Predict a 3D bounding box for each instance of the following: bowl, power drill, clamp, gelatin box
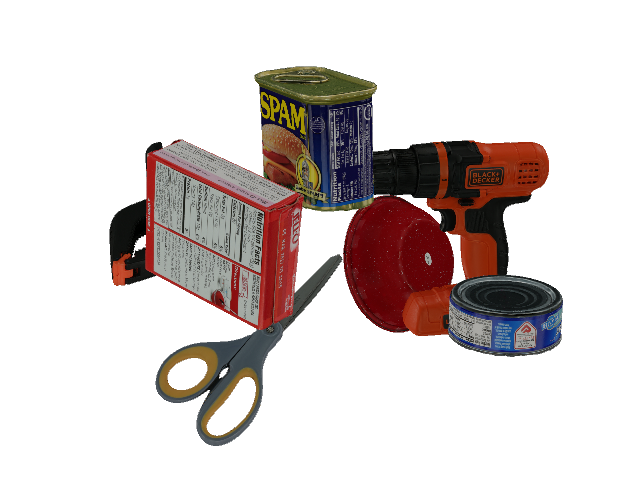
[{"bbox_3d":[0.103,0.024,1.225,0.161,0.162,0.055,0,-7,-42],"label":"bowl"},{"bbox_3d":[0.119,-0.003,1.009,0.184,0.188,0.057,-3,25,-8],"label":"power drill"},{"bbox_3d":[-0.151,-0.027,1.055,0.165,0.036,0.209,24,41,21],"label":"clamp"},{"bbox_3d":[-0.052,-0.004,0.564,0.089,0.073,0.030,25,35,29],"label":"gelatin box"}]

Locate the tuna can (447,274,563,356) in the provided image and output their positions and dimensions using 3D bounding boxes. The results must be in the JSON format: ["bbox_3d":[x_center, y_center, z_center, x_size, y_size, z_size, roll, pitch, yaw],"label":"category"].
[{"bbox_3d":[0.140,0.055,0.808,0.086,0.034,0.086,-1,18,0],"label":"tuna can"}]

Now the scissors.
[{"bbox_3d":[-0.062,0.075,0.879,0.096,0.201,0.016,20,-32,10],"label":"scissors"}]

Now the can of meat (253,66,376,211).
[{"bbox_3d":[-0.004,-0.073,0.755,0.057,0.084,0.102,-13,23,-27],"label":"can of meat"}]
